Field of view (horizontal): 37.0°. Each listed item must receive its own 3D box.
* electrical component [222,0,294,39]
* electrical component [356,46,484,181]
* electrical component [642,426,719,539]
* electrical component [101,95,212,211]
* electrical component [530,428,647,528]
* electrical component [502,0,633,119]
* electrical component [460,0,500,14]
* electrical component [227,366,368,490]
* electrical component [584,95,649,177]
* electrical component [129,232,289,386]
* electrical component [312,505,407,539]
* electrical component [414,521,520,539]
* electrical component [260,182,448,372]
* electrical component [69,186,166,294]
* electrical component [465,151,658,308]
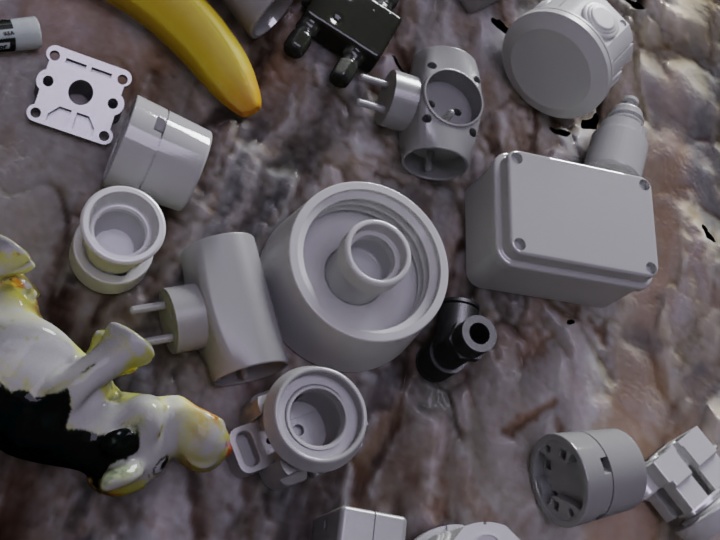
[{"bbox_3d":[-0.078,-0.185,0.683,0.065,0.044,0.044,42,60,3],"label":"electrical component"},{"bbox_3d":[0.035,-0.106,0.696,0.079,0.044,0.077,14,65,-16],"label":"electrical component"},{"bbox_3d":[0.206,0.136,0.671,0.066,0.048,0.055,-30,76,-29],"label":"electrical component"},{"bbox_3d":[-0.115,-0.065,0.613,0.047,0.055,0.055,22,63,-17],"label":"electrical component"},{"bbox_3d":[0.137,0.122,0.643,0.047,0.055,0.055,-4,72,-27],"label":"electrical component"},{"bbox_3d":[0.143,-0.149,0.737,0.080,0.080,0.051,46,55,0],"label":"electrical component"},{"bbox_3d":[0.095,-0.228,0.762,0.096,0.061,0.061,-29,83,-21],"label":"electrical component"},{"bbox_3d":[-0.030,0.085,0.587,0.078,0.057,0.058,-17,77,-27],"label":"electrical component"},{"bbox_3d":[0.181,-0.088,0.751,0.040,0.040,0.078,26,62,-11],"label":"electrical component"},{"bbox_3d":[-0.087,0.025,0.596,0.079,0.043,0.077,-10,73,-25],"label":"electrical component"},{"bbox_3d":[-0.022,0.167,0.564,0.076,0.047,0.083,14,65,-16],"label":"electrical component"},{"bbox_3d":[0.061,0.179,0.591,0.080,0.051,0.080,8,67,-19],"label":"electrical component"},{"bbox_3d":[0.000,0.000,0.631,0.108,0.060,0.108,8,67,-19],"label":"electrical component"},{"bbox_3d":[-0.133,-0.015,0.585,0.045,0.055,0.045,8,67,-19],"label":"electrical component"},{"bbox_3d":[0.130,-0.026,0.696,0.113,0.057,0.078,9,67,-19],"label":"electrical component"}]
